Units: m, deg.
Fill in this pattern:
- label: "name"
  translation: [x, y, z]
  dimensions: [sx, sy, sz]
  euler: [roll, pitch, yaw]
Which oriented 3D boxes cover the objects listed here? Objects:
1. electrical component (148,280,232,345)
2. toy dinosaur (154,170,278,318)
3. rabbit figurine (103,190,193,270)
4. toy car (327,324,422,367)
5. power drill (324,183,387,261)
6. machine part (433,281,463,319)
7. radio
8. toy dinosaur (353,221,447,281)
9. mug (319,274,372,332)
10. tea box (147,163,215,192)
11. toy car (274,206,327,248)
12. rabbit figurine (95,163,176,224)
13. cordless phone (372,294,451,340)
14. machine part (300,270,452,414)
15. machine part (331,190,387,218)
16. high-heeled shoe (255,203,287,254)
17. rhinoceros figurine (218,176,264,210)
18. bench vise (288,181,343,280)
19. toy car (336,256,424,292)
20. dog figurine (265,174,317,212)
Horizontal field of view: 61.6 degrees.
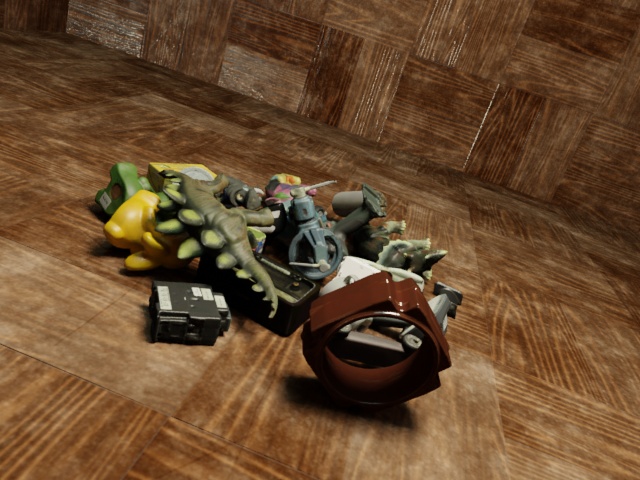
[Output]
- label: "electrical component"
  translation: [-0.222, 0.124, 0.923]
  dimensions: [0.134, 0.058, 0.115]
  euler: [9, 26, -24]
- label: "toy dinosaur"
  translation: [-0.195, -0.018, 1.034]
  dimensions: [0.472, 0.105, 0.198]
  euler: [39, 32, 30]
- label: "rabbit figurine"
  translation: [-0.331, -0.003, 1.073]
  dimensions: [0.173, 0.122, 0.162]
  euler: [35, 13, -10]
- label: "toy car"
  translation: [0.091, 0.193, 0.959]
  dimensions: [0.202, 0.089, 0.053]
  euler: [13, 26, -10]
- label: "power drill"
  translation: [0.063, -0.051, 1.381]
  dimensions: [0.086, 0.207, 0.232]
  euler: [44, 20, -30]
- label: "machine part"
  translation: [0.317, 0.144, 1.328]
  dimensions: [0.084, 0.039, 0.139]
  euler: [29, 20, 2]
- label: "radio"
  translation: [-0.120, 0.089, 1.065]
  dimensions: [0.230, 0.073, 0.131]
  euler: [27, 24, 20]
- label: "toy dinosaur"
  translation: [0.164, 0.019, 1.409]
  dimensions: [0.192, 0.131, 0.405]
  euler: [-1, 21, -38]
- label: "mug"
  translation: [0.062, 0.130, 1.079]
  dimensions: [0.081, 0.109, 0.107]
  euler: [3, 40, -46]
- label: "tea box"
  translation: [-0.375, -0.162, 1.469]
  dimensions: [0.169, 0.068, 0.098]
  euler: [-5, 31, -47]
- label: "toy car"
  translation: [-0.055, -0.026, 1.348]
  dimensions: [0.161, 0.102, 0.109]
  euler: [-13, 4, -42]
- label: "rabbit figurine"
  translation: [-0.390, -0.087, 1.225]
  dimensions: [0.159, 0.121, 0.170]
  euler: [37, 14, 32]
- label: "cordless phone"
  translation: [0.175, 0.161, 1.139]
  dimensions: [0.184, 0.088, 0.146]
  euler: [6, 17, 22]
- label: "machine part"
  translation: [0.087, 0.164, 0.837]
  dimensions: [0.201, 0.200, 0.087]
  euler: [-24, 26, 14]
- label: "machine part"
  translation: [0.108, -0.099, 1.506]
  dimensions: [0.079, 0.079, 0.243]
  euler: [5, -1, -30]
- label: "high-heeled shoe"
  translation: [-0.202, -0.057, 1.251]
  dimensions: [0.249, 0.145, 0.086]
  euler: [22, 21, 4]
- label: "rhinoceros figurine"
  translation: [-0.203, -0.111, 1.350]
  dimensions: [0.112, 0.073, 0.190]
  euler: [16, 8, -26]
- label: "bench vise"
  translation: [-0.013, -0.002, 1.164]
  dimensions: [0.129, 0.223, 0.241]
  euler: [-4, 18, -7]
- label: "toy car"
  translation: [0.134, 0.091, 1.220]
  dimensions: [0.202, 0.073, 0.056]
  euler: [15, 0, 15]
- label: "dog figurine"
  translation: [-0.113, -0.104, 1.493]
  dimensions: [0.192, 0.108, 0.219]
  euler: [28, 26, 21]
